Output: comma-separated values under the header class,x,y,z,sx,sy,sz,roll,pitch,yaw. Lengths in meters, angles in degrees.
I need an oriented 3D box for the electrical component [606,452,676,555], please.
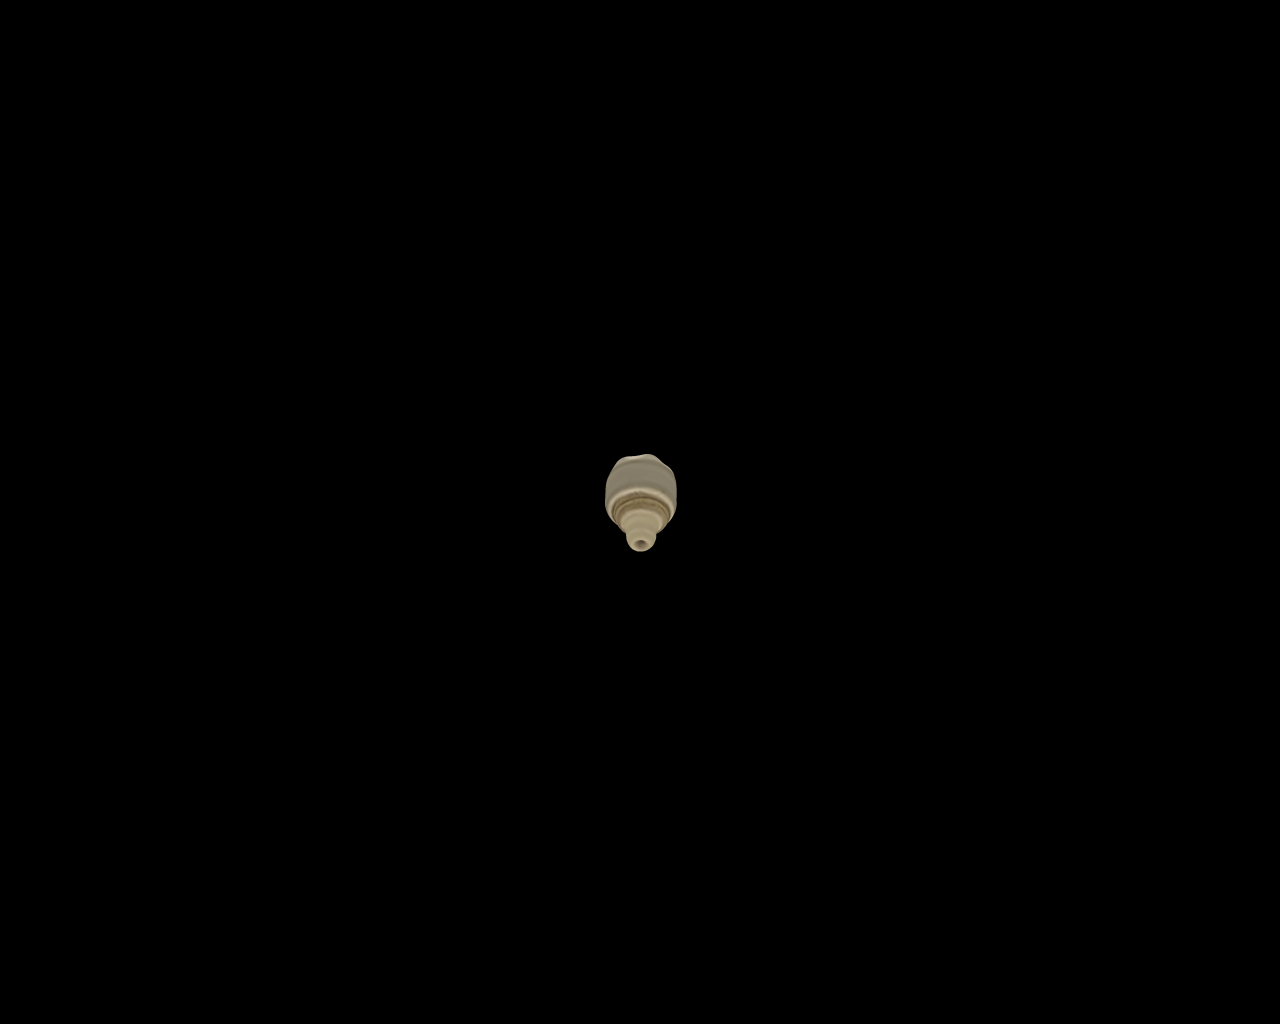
class,x,y,z,sx,sy,sz,roll,pitch,yaw
electrical component,0.001,-0.003,0.650,0.043,0.062,0.043,0,-43,0
